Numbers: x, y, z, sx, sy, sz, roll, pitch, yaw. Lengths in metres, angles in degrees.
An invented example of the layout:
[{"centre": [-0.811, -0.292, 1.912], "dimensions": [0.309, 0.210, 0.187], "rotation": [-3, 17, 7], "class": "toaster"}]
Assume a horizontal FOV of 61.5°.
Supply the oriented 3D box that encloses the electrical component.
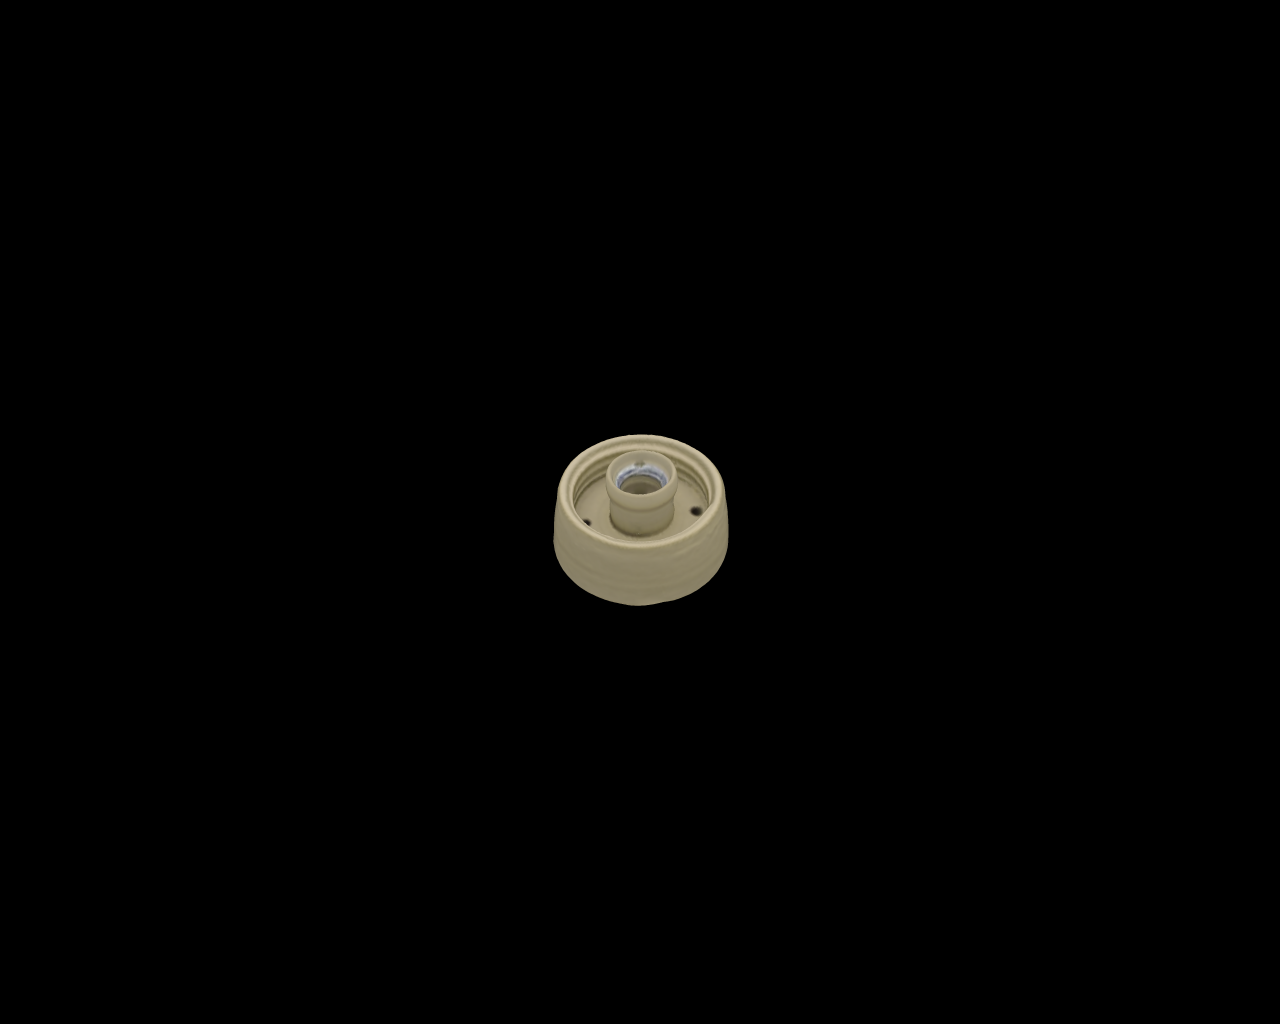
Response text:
[{"centre": [0.001, -0.003, 0.650], "dimensions": [0.108, 0.060, 0.108], "rotation": [0, 45, 0], "class": "electrical component"}]
